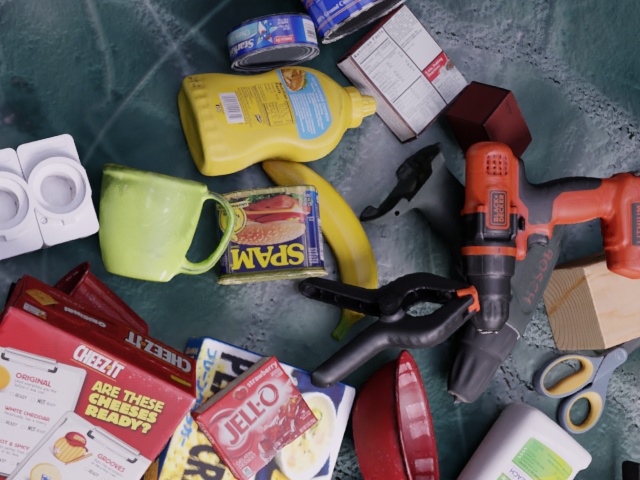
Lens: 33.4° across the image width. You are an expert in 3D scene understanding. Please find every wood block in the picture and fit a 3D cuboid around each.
[{"bbox_3d":[0.351,0.046,1.148,0.205,0.091,0.090,-16,90,-21],"label":"wood block"}]

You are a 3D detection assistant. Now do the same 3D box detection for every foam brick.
[{"bbox_3d":[0.175,-0.116,1.097,0.053,0.051,0.078,-50,134,-18],"label":"foam brick"}]

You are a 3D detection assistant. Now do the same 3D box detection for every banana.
[{"bbox_3d":[0.010,-0.002,1.048,0.069,0.037,0.198,-25,95,-20],"label":"banana"}]

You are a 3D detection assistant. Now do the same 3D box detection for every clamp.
[{"bbox_3d":[0.059,0.064,0.999,0.171,0.039,0.120,-17,56,-3],"label":"clamp"}]

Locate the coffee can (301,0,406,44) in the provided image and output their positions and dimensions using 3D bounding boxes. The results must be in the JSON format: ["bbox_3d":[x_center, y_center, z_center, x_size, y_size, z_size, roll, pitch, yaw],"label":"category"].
[{"bbox_3d":[0.013,-0.277,1.029,0.102,0.103,0.140,-29,92,-21],"label":"coffee can"}]

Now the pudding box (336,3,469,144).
[{"bbox_3d":[0.085,-0.170,1.090,0.090,0.039,0.113,-45,100,-18],"label":"pudding box"}]

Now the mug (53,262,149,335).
[{"bbox_3d":[-0.213,0.088,0.933,0.117,0.093,0.081,-42,108,9],"label":"mug"}]

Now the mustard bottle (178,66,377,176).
[{"bbox_3d":[-0.034,-0.120,1.026,0.191,0.058,0.096,-10,66,-22],"label":"mustard bottle"}]

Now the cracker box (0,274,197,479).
[{"bbox_3d":[-0.223,0.156,0.876,0.164,0.072,0.214,29,109,-17],"label":"cracker box"}]

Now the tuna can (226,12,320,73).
[{"bbox_3d":[-0.045,-0.187,1.015,0.086,0.086,0.034,-10,86,-22],"label":"tuna can"}]

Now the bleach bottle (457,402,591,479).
[{"bbox_3d":[0.165,0.291,1.073,0.102,0.068,0.250,41,76,-17],"label":"bleach bottle"}]

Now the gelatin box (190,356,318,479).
[{"bbox_3d":[-0.057,0.157,0.939,0.089,0.030,0.073,-37,99,-20],"label":"gelatin box"}]

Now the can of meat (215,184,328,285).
[{"bbox_3d":[-0.047,-0.004,1.001,0.102,0.057,0.084,-5,85,8],"label":"can of meat"}]

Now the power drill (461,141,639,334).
[{"bbox_3d":[0.227,-0.001,1.034,0.187,0.057,0.184,2,87,-15],"label":"power drill"}]

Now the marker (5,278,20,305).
[{"bbox_3d":[-0.281,0.092,0.937,0.020,0.020,0.121,21,78,-19],"label":"marker"}]

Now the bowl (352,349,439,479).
[{"bbox_3d":[0.069,0.188,1.017,0.055,0.162,0.162,-11,90,14],"label":"bowl"}]

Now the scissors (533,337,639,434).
[{"bbox_3d":[0.324,0.148,1.170,0.201,0.016,0.096,-13,92,-21],"label":"scissors"}]
